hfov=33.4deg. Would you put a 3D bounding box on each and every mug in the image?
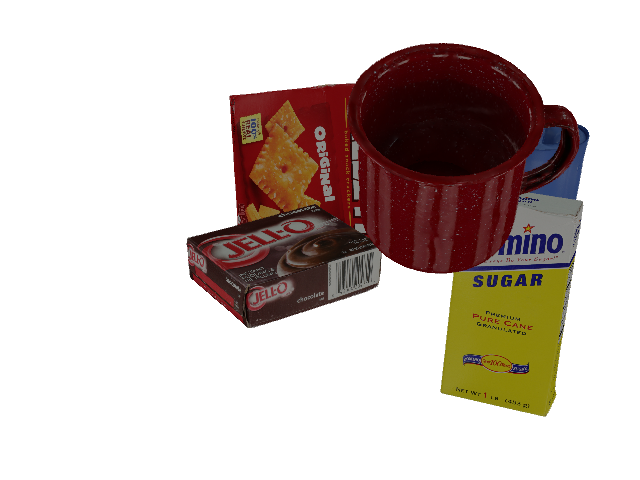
[{"bbox_3d":[0.072,-0.040,0.535,0.117,0.093,0.081,-11,-37,-6],"label":"mug"}]

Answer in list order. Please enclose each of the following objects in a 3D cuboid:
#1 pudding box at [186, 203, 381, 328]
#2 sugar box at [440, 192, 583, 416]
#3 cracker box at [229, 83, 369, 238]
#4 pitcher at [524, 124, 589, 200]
[{"bbox_3d":[-0.026,0.015,0.763,0.113,0.039,0.090,-14,29,-30],"label":"pudding box"},{"bbox_3d":[0.153,0.049,0.867,0.093,0.176,0.048,10,23,19],"label":"sugar box"},{"bbox_3d":[0.009,-0.071,1.063,0.214,0.164,0.071,2,7,40],"label":"cracker box"},{"bbox_3d":[0.222,-0.019,1.234,0.149,0.243,0.145,-1,25,-5],"label":"pitcher"}]
